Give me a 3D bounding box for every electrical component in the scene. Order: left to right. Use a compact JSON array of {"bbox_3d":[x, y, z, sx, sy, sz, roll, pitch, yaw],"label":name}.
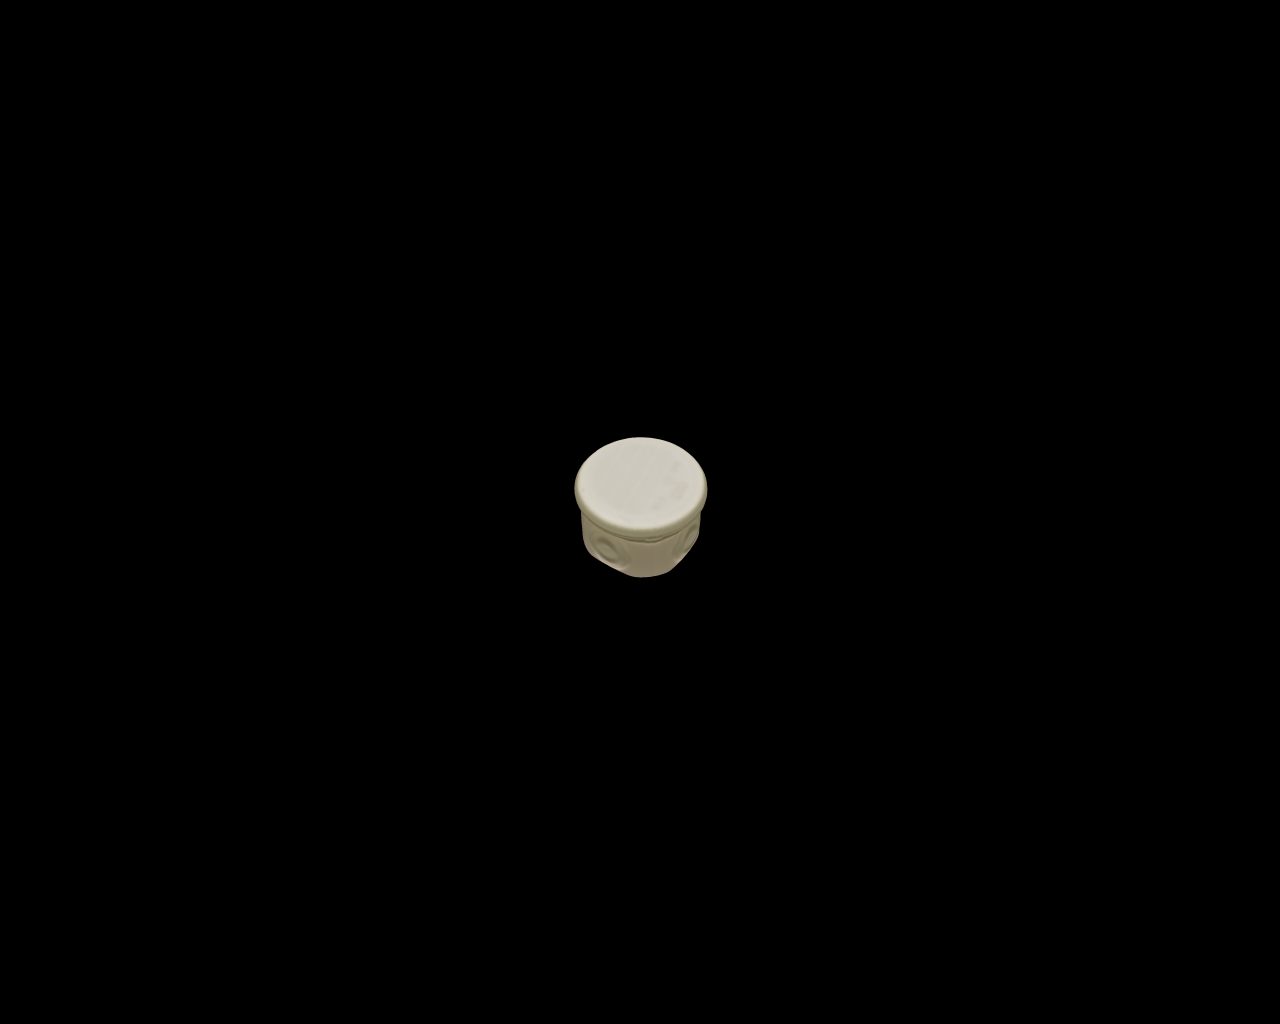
[{"bbox_3d":[0.001,-0.003,0.650,0.080,0.080,0.050,0,-42,0],"label":"electrical component"}]
